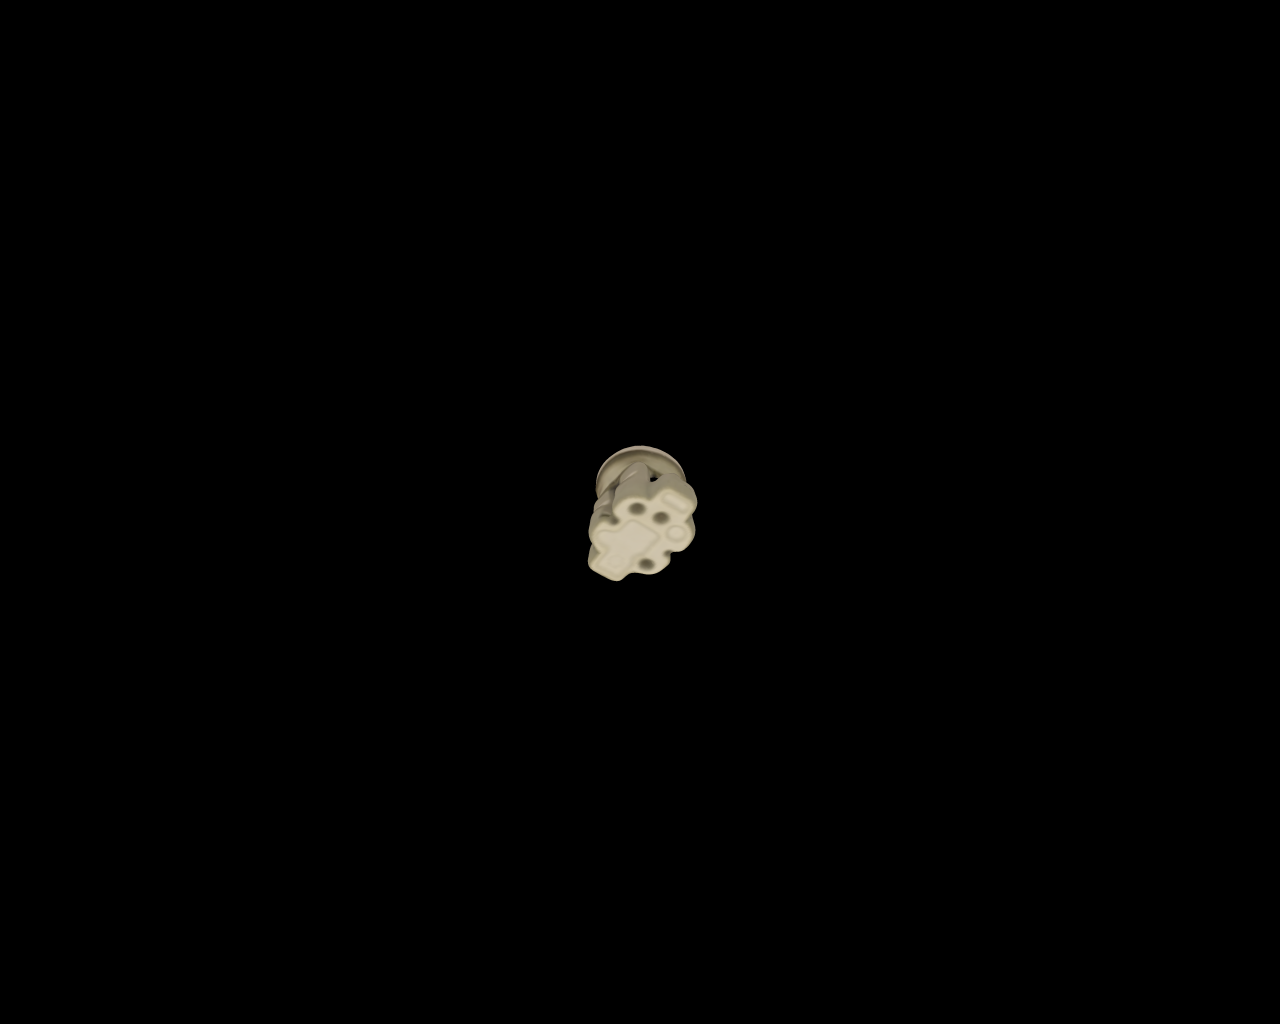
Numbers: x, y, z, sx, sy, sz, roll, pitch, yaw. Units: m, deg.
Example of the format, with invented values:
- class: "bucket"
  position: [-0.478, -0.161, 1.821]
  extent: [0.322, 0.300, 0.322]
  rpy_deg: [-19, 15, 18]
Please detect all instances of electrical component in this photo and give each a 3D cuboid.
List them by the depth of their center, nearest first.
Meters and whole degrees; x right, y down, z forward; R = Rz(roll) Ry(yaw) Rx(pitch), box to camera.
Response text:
- class: "electrical component"
  position: [0.001, -0.003, 0.650]
  extent: [0.058, 0.078, 0.057]
  rpy_deg: [32, 32, -22]
